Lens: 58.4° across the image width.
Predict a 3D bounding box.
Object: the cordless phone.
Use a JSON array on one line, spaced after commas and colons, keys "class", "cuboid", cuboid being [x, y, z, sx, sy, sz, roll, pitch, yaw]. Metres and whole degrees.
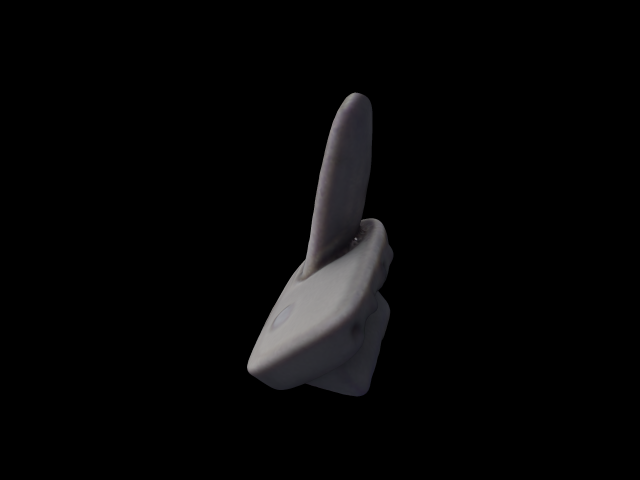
[{"class": "cordless phone", "cuboid": [0.004, 0.001, 0.400, 0.094, 0.185, 0.147, 6, 32, 10]}]
